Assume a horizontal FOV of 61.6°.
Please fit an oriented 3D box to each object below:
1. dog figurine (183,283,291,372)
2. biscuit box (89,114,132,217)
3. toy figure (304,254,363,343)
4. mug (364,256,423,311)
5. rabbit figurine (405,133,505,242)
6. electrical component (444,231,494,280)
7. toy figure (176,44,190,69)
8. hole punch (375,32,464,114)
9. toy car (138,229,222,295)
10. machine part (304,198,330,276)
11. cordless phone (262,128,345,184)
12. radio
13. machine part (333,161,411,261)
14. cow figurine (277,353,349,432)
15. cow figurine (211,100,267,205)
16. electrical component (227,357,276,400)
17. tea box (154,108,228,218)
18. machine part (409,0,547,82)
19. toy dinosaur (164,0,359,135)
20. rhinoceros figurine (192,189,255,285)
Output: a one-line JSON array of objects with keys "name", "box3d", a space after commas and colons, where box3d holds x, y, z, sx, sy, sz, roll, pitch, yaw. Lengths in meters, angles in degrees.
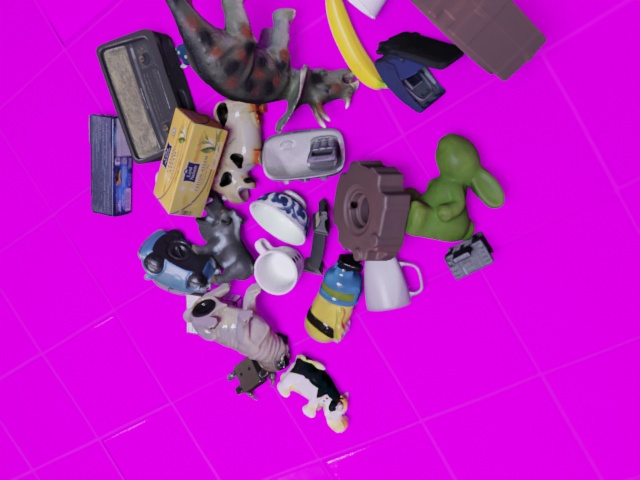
[{"name": "dog figurine", "box3d": [-0.159, 0.191, 1.055, 0.173, 0.121, 0.190, 0, 128, 23]}, {"name": "biscuit box", "box3d": [-0.422, -0.149, 1.086, 0.063, 0.059, 0.202, 12, 106, 19]}, {"name": "toy figure", "box3d": [0.029, 0.111, 1.014, 0.089, 0.082, 0.180, 23, 114, 21]}, {"name": "mug", "box3d": [0.128, 0.067, 0.976, 0.110, 0.081, 0.107, -12, 93, 15]}, {"name": "rabbit figurine", "box3d": [0.222, -0.085, 0.886, 0.159, 0.121, 0.170, 15, 110, 5]}, {"name": "electrical component", "box3d": [0.252, 0.030, 0.908, 0.075, 0.119, 0.047, -31, 93, 18]}, {"name": "toy figure", "box3d": [-0.194, -0.316, 0.983, 0.155, 0.058, 0.064, 34, 104, 11]}, {"name": "hole punch", "box3d": [0.153, -0.272, 0.861, 0.116, 0.142, 0.092, 29, 135, 19]}, {"name": "toy car", "box3d": [-0.286, 0.058, 1.087, 0.162, 0.109, 0.103, 28, 132, -4]}, {"name": "machine part", "box3d": [-0.002, -0.003, 1.002, 0.039, 0.084, 0.138, 5, 115, -10]}, {"name": "cordless phone", "box3d": [-0.030, -0.132, 0.906, 0.147, 0.184, 0.088, -5, 107, 4]}, {"name": "radio", "box3d": [-0.318, -0.270, 1.020, 0.131, 0.073, 0.229, -14, 101, 19]}, {"name": "machine part", "box3d": [0.082, -0.051, 0.917, 0.056, 0.180, 0.179, -1, 108, -28]}, {"name": "cow figurine", "box3d": [0.004, 0.304, 1.077, 0.167, 0.068, 0.098, 37, 104, 3]}, {"name": "cow figurine", "box3d": [-0.159, -0.162, 0.996, 0.127, 0.085, 0.194, 0, 101, 17]}, {"name": "electrical component", "box3d": [-0.141, 0.288, 1.126, 0.102, 0.045, 0.078, -45, 60, 18]}, {"name": "tea box", "box3d": [-0.233, -0.136, 0.955, 0.098, 0.068, 0.169, 40, 117, 46]}, {"name": "machine part", "box3d": [0.211, -0.330, 0.770, 0.087, 0.201, 0.202, -47, 43, 25]}, {"name": "toy dinosaur", "box3d": [-0.122, -0.283, 0.847, 0.131, 0.404, 0.192, -9, 81, 46]}, {"name": "rhinoceros figurine", "box3d": [-0.188, -0.006, 1.036, 0.112, 0.073, 0.190, -32, 80, 34]}]
